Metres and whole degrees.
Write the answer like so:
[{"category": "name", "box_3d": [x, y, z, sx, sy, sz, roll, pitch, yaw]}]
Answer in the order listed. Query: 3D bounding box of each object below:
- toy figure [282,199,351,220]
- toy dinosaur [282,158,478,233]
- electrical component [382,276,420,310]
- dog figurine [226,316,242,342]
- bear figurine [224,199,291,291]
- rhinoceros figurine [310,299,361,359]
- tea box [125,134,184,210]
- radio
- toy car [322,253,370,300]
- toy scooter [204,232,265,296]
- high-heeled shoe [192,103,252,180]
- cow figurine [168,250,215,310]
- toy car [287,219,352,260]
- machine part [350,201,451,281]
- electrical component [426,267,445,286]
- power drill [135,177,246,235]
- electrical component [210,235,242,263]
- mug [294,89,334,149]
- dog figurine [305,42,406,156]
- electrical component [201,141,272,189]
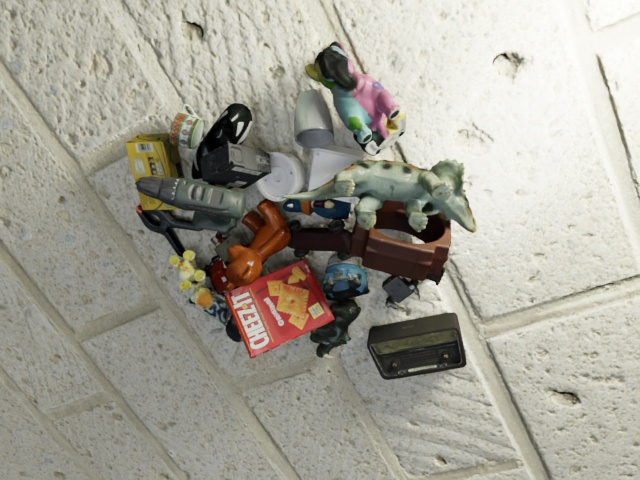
[{"category": "toy figure", "box_3d": [-0.008, -0.078, 1.228, 0.155, 0.058, 0.064, 7, 140, 4]}, {"category": "toy dinosaur", "box_3d": [0.139, -0.110, 1.095, 0.405, 0.192, 0.131, 11, 116, 2]}, {"category": "electrical component", "box_3d": [0.195, 0.122, 1.297, 0.102, 0.045, 0.078, -35, 107, 25]}, {"category": "dog figurine", "box_3d": [-0.146, 0.215, 1.398, 0.172, 0.121, 0.190, 33, 132, 3]}, {"category": "bear figurine", "box_3d": [-0.158, 0.015, 1.212, 0.132, 0.196, 0.120, 52, 142, -5]}, {"category": "rhinoceros figurine", "box_3d": [0.035, 0.221, 1.374, 0.112, 0.073, 0.190, 24, 118, -13]}, {"category": "tea box", "box_3d": [-0.379, -0.158, 1.260, 0.098, 0.068, 0.169, 2, 119, 12]}, {"category": "radio", "box_3d": [0.244, 0.268, 1.346, 0.230, 0.073, 0.131, -14, 113, 18]}, {"category": "toy car", "box_3d": [0.053, 0.081, 1.268, 0.109, 0.161, 0.103, -12, 71, 11]}, {"category": "toy scooter", "box_3d": [-0.228, 0.053, 1.335, 0.135, 0.075, 0.184, 40, 115, -10]}, {"category": "high-heeled shoe", "box_3d": [-0.225, -0.198, 1.162, 0.086, 0.145, 0.248, 39, 116, -8]}, {"category": "cow figurine", "box_3d": [-0.312, 0.113, 1.338, 0.068, 0.167, 0.098, -26, 154, -14]}, {"category": "toy car", "box_3d": [-0.003, -0.004, 1.248, 0.202, 0.053, 0.089, 1, 123, 42]}, {"category": "machine part", "box_3d": [0.171, -0.010, 1.144, 0.201, 0.201, 0.087, 14, 123, 4]}, {"category": "electrical component", "box_3d": [0.226, 0.051, 1.237, 0.119, 0.075, 0.047, 18, 119, -2]}, {"category": "power drill", "box_3d": [-0.273, -0.082, 1.205, 0.232, 0.086, 0.207, 9, 161, 4]}, {"category": "electrical component", "box_3d": [-0.215, 0.018, 1.278, 0.063, 0.021, 0.094, -43, 86, -5]}, {"category": "mug", "box_3d": [-0.009, -0.252, 1.120, 0.081, 0.109, 0.107, -11, 71, 24]}, {"category": "dog figurine", "box_3d": [0.068, -0.290, 1.080, 0.108, 0.191, 0.219, -39, 74, 9]}, {"category": "electrical component", "box_3d": [-0.189, -0.155, 1.159, 0.134, 0.115, 0.058, -20, 68, 41]}]
